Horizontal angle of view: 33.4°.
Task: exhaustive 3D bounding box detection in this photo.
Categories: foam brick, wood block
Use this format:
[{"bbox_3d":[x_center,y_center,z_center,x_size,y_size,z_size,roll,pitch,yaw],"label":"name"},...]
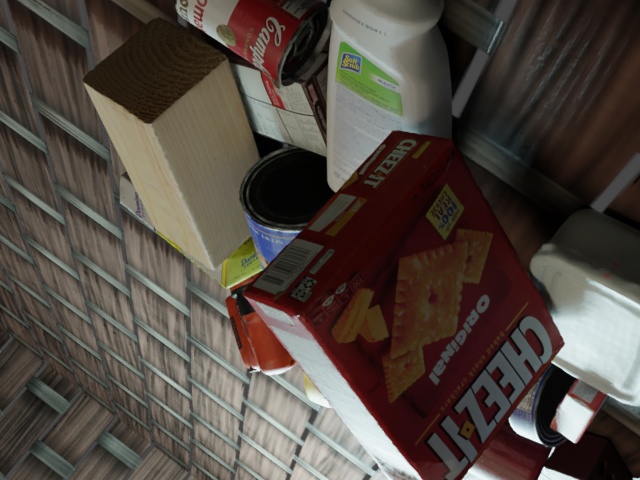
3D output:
[{"bbox_3d":[0.276,0.239,1.089,0.051,0.053,0.078,11,146,49],"label":"foam brick"},{"bbox_3d":[-0.117,-0.080,0.939,0.090,0.090,0.206,33,157,29],"label":"wood block"}]

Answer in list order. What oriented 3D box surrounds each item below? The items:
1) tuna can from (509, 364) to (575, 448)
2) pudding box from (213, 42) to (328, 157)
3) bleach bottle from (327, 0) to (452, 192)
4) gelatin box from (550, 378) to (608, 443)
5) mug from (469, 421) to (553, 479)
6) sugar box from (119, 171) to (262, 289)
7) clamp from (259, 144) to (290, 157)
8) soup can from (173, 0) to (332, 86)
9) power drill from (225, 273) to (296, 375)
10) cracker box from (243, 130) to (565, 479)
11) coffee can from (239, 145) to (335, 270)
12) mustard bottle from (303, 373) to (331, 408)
[{"bbox_3d":[0.207,0.142,0.965,0.034,0.086,0.086,17,149,44],"label":"tuna can"},{"bbox_3d":[-0.031,-0.122,0.891,0.114,0.039,0.090,24,152,37],"label":"pudding box"},{"bbox_3d":[0.054,-0.109,0.757,0.103,0.068,0.251,27,153,16],"label":"bleach bottle"},{"bbox_3d":[0.233,0.126,0.913,0.030,0.073,0.089,32,158,17],"label":"gelatin box"},{"bbox_3d":[0.201,0.210,1.122,0.081,0.093,0.117,25,119,18],"label":"mug"},{"bbox_3d":[-0.117,-0.028,1.091,0.176,0.093,0.048,37,137,29],"label":"sugar box"},{"bbox_3d":[-0.030,-0.061,1.009,0.172,0.039,0.120,7,135,42],"label":"clamp"},{"bbox_3d":[-0.049,-0.169,0.789,0.102,0.068,0.068,35,158,12],"label":"soup can"},{"bbox_3d":[-0.079,0.077,1.260,0.188,0.057,0.184,107,146,-76],"label":"power drill"},{"bbox_3d":[0.070,0.056,0.752,0.072,0.164,0.213,17,148,52],"label":"cracker box"},{"bbox_3d":[-0.006,0.001,0.933,0.103,0.102,0.140,25,147,31],"label":"coffee can"},{"bbox_3d":[0.009,0.107,1.187,0.058,0.096,0.191,21,152,19],"label":"mustard bottle"}]
